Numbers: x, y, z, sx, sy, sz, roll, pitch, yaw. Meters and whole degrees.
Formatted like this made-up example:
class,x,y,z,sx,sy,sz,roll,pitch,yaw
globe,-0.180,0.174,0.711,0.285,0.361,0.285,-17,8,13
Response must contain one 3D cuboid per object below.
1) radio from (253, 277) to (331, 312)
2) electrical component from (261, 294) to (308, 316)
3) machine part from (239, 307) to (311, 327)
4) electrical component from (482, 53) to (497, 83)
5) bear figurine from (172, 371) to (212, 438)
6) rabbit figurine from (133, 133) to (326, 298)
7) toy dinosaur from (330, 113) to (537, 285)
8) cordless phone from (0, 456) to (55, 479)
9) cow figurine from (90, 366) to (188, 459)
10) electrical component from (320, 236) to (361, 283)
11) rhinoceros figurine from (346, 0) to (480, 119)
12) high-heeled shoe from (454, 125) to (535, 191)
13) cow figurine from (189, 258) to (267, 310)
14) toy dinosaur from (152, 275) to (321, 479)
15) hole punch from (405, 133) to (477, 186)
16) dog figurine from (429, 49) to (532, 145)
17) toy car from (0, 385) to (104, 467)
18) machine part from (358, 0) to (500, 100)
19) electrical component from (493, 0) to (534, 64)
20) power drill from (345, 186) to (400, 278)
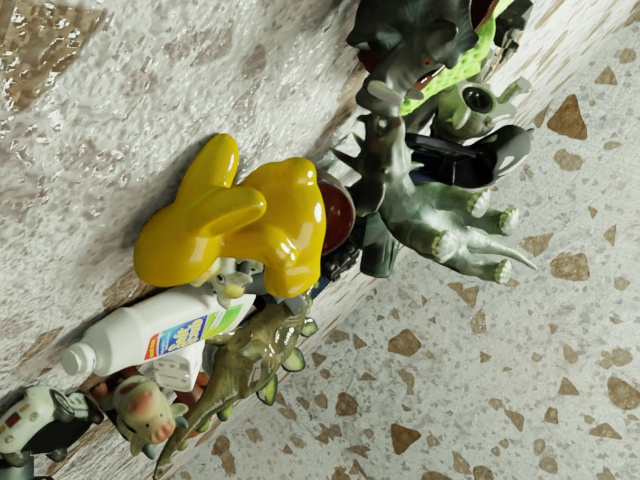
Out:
class,x,y,z,sx,sy,sz,roll,pitch,yaw
radio,-0.015,0.058,1.026,0.229,0.073,0.131,-46,169,18
electrical component,-0.054,0.059,0.776,0.075,0.119,0.048,-36,-166,-24
machine part,-0.103,0.174,1.118,0.243,0.079,0.079,-38,167,-33
electrical component,0.263,-0.276,0.915,0.063,0.021,0.094,-35,166,-37
bear figurine,-0.241,0.287,1.026,0.120,0.132,0.196,-45,-174,10
rabbit figurine,-0.082,-0.008,0.489,0.173,0.122,0.162,-17,154,-25
toy dinosaur,0.160,-0.026,0.757,0.404,0.192,0.131,32,87,-49
cordless phone,-0.355,0.358,0.651,0.089,0.184,0.146,-48,169,-4
cow figurine,-0.246,0.236,0.734,0.085,0.127,0.195,-41,170,-30
electrical component,-0.002,-0.002,0.749,0.058,0.115,0.134,-43,169,-7
rhinoceros figurine,0.081,-0.186,0.408,0.190,0.112,0.073,-59,165,25
high-heeled shoe,0.247,-0.114,0.881,0.145,0.086,0.249,-32,177,-38
cow figurine,-0.086,0.038,0.656,0.068,0.098,0.167,-45,170,36
toy dinosaur,-0.112,0.189,0.865,0.471,0.105,0.198,-42,137,-19
hole punch,0.167,-0.126,0.837,0.116,0.142,0.092,-105,-154,-58
dog figurine,0.217,-0.183,0.853,0.172,0.121,0.190,-31,167,-30
toy car,-0.308,0.210,0.615,0.073,0.056,0.201,-46,171,-18
machine part,0.115,-0.224,0.521,0.179,0.056,0.179,-42,167,-12
electrical component,0.291,-0.317,0.811,0.078,0.045,0.102,-42,168,0
power drill,0.087,-0.048,0.897,0.207,0.086,0.231,-5,107,-65
